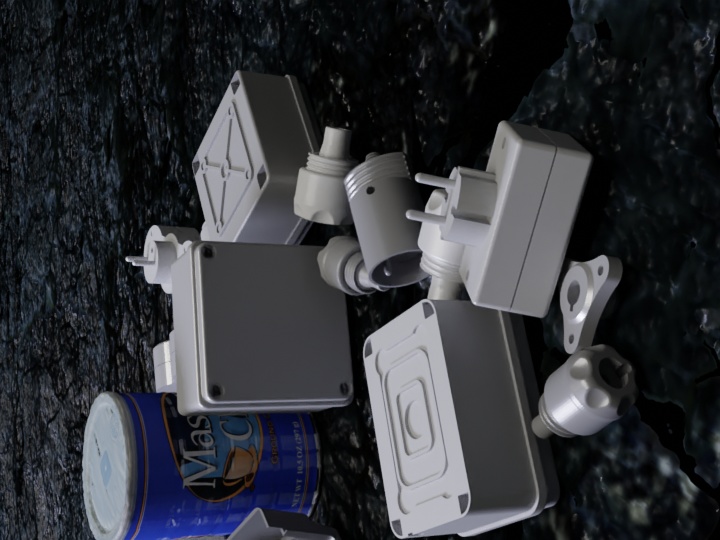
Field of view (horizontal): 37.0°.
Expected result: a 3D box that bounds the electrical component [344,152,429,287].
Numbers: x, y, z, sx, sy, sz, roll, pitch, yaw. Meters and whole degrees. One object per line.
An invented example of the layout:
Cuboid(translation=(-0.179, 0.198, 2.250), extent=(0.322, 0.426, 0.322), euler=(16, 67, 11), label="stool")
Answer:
Cuboid(translation=(0.017, -0.035, 0.643), extent=(0.043, 0.043, 0.081), euler=(-49, 47, 47), label="electrical component")

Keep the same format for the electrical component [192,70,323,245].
Cuboid(translation=(-0.074, -0.071, 0.792), extent=(0.108, 0.056, 0.108), euler=(-54, 43, 43), label="electrical component")

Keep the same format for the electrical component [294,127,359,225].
Cuboid(translation=(-0.019, -0.062, 0.709), extent=(0.043, 0.043, 0.062), euler=(28, 110, 58), label="electrical component")

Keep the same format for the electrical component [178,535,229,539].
Cuboid(translation=(-0.117, 0.233, 0.813), extent=(0.099, 0.048, 0.099), euler=(86, 166, -54), label="electrical component")

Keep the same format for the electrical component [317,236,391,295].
Cuboid(translation=(0.000, 0.000, 0.679), extent=(0.061, 0.035, 0.035), euler=(26, 110, 56), label="electrical component")

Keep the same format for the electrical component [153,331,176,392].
Cuboid(translation=(-0.125, 0.084, 0.871), extent=(0.138, 0.052, 0.073), euler=(-36, 57, 54), label="electrical component")

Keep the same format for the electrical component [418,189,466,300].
Cuboid(translation=(0.052, -0.010, 0.581), extent=(0.043, 0.043, 0.062), euler=(42, 124, 54), label="electrical component")

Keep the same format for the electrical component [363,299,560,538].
Cuboid(translation=(0.051, 0.077, 0.560), extent=(0.078, 0.057, 0.113), euler=(-38, 55, 52), label="electrical component")

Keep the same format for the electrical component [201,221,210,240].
Cuboid(translation=(-0.100, -0.012, 0.843), extent=(0.045, 0.045, 0.055), euler=(-50, 46, 47), label="electrical component")

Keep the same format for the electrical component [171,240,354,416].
Cuboid(translation=(-0.065, 0.040, 0.715), extent=(0.056, 0.109, 0.108), euler=(-29, 63, 59), label="electrical component")

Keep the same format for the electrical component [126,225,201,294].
Cuboid(translation=(-0.162, -0.006, 0.922), extent=(0.138, 0.074, 0.052), euler=(21, 105, 59), label="electrical component")

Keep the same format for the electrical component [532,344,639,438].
Cuboid(translation=(0.100, 0.061, 0.499), extent=(0.061, 0.035, 0.035), euler=(-52, 44, 50), label="electrical component")

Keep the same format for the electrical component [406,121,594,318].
Cuboid(translation=(0.061, -0.029, 0.522), extent=(0.047, 0.076, 0.083), euler=(-100, 23, -70), label="electrical component")
